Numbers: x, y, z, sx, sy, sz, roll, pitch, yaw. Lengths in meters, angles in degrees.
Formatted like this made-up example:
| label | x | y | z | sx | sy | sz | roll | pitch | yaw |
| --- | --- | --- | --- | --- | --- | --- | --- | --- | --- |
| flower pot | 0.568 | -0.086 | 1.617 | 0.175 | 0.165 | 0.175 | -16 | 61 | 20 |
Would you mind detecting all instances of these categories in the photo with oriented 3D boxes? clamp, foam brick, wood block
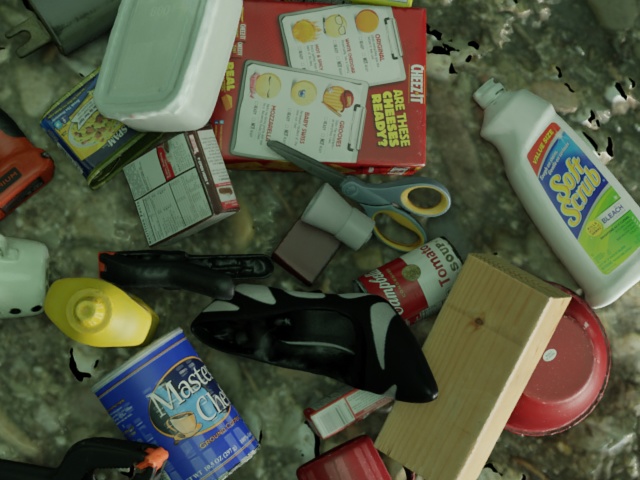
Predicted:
| label | x | y | z | sx | sy | sz | roll | pitch | yaw |
| --- | --- | --- | --- | --- | --- | --- | --- | --- | --- |
| clamp | -0.221 | 0.252 | 0.997 | 0.210 | 0.036 | 0.164 | -25 | 92 | 25 |
| foam brick | -0.007 | 0.001 | 1.072 | 0.051 | 0.053 | 0.078 | 37 | 81 | -1 |
| clamp | -0.132 | 0.028 | 1.043 | 0.172 | 0.120 | 0.039 | 8 | 97 | 25 |
| wood block | 0.145 | 0.124 | 1.014 | 0.091 | 0.090 | 0.206 | 30 | 100 | 23 |

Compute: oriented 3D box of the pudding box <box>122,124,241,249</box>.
| label | x | y | z | sx | sy | sz | roll | pitch | yaw |
| --- | --- | --- | --- | --- | --- | --- | --- | --- | --- |
| pudding box | -0.137 | -0.050 | 1.040 | 0.039 | 0.114 | 0.090 | -17 | 86 | -45 |

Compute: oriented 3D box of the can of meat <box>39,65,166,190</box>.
| label | x | y | z | sx | sy | sz | roll | pitch | yaw |
| --- | --- | --- | --- | --- | --- | --- | --- | --- | --- |
| can of meat | -0.216 | -0.115 | 1.063 | 0.102 | 0.057 | 0.084 | -41 | 87 | -7 |

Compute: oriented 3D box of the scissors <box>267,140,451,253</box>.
| label | x | y | z | sx | sy | sz | roll | pitch | yaw |
| --- | --- | --- | --- | --- | --- | --- | --- | --- | --- |
| scissors | 0.049 | -0.059 | 1.046 | 0.096 | 0.016 | 0.201 | -36 | 121 | 20 |

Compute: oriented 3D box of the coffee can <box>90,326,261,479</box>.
| label | x | y | z | sx | sy | sz | roll | pitch | yaw |
| --- | --- | --- | --- | --- | --- | --- | --- | --- | --- |
| coffee can | -0.137 | 0.168 | 1.018 | 0.102 | 0.103 | 0.140 | -35 | 89 | -7 |

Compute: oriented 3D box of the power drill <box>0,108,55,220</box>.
| label | x | y | z | sx | sy | sz | roll | pitch | yaw |
| --- | --- | --- | --- | --- | --- | --- | --- | --- | --- |
| power drill | -0.368 | -0.100 | 1.048 | 0.184 | 0.057 | 0.187 | -39 | 89 | -7 |

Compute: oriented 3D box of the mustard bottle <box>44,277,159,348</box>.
| label | x | y | z | sx | sy | sz | roll | pitch | yaw |
| --- | --- | --- | --- | --- | --- | --- | --- | --- | --- |
| mustard bottle | -0.201 | 0.067 | 0.978 | 0.096 | 0.192 | 0.058 | 23 | 83 | -2 |

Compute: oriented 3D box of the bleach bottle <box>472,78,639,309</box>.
| label | x | y | z | sx | sy | sz | roll | pitch | yaw |
| --- | --- | --- | --- | --- | --- | --- | --- | --- | --- |
| bleach bottle | 0.241 | -0.057 | 1.095 | 0.102 | 0.068 | 0.251 | -39 | 86 | -8 |

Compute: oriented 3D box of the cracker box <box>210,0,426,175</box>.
| label | x | y | z | sx | sy | sz | roll | pitch | yaw |
| --- | --- | --- | --- | --- | --- | --- | --- | --- | --- |
| cracker box | -0.004 | -0.152 | 1.078 | 0.213 | 0.072 | 0.164 | 1 | 85 | -6 |

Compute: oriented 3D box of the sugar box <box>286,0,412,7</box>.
| label | x | y | z | sx | sy | sz | roll | pitch | yaw |
| --- | --- | --- | --- | --- | --- | --- | --- | --- | --- |
| sugar box | 0.012 | -0.289 | 1.106 | 0.176 | 0.048 | 0.093 | 8 | 83 | -1 |

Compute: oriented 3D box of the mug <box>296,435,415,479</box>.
| label | x | y | z | sx | sy | sz | roll | pitch | yaw |
| --- | --- | --- | --- | --- | --- | --- | --- | --- | --- |
| mug | 0.039 | 0.237 | 1.038 | 0.117 | 0.093 | 0.081 | -24 | 82 | -21 |

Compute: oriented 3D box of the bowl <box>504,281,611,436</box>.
| label | x | y | z | sx | sy | sz | roll | pitch | yaw |
| --- | --- | --- | --- | --- | --- | --- | --- | --- | --- |
| bowl | 0.225 | 0.119 | 1.079 | 0.162 | 0.055 | 0.162 | 1 | 84 | -5 |

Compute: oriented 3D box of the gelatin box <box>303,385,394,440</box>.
| label | x | y | z | sx | sy | sz | roll | pitch | yaw |
| --- | --- | --- | --- | --- | --- | --- | --- | --- | --- |
| gelatin box | 0.030 | 0.161 | 1.049 | 0.089 | 0.073 | 0.030 | -29 | 89 | -8 |

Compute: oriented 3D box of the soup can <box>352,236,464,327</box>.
| label | x | y | z | sx | sy | sz | roll | pitch | yaw |
| --- | --- | --- | --- | --- | --- | --- | --- | --- | --- |
| soup can | 0.092 | 0.047 | 1.068 | 0.102 | 0.068 | 0.068 | -26 | 87 | -8 |
